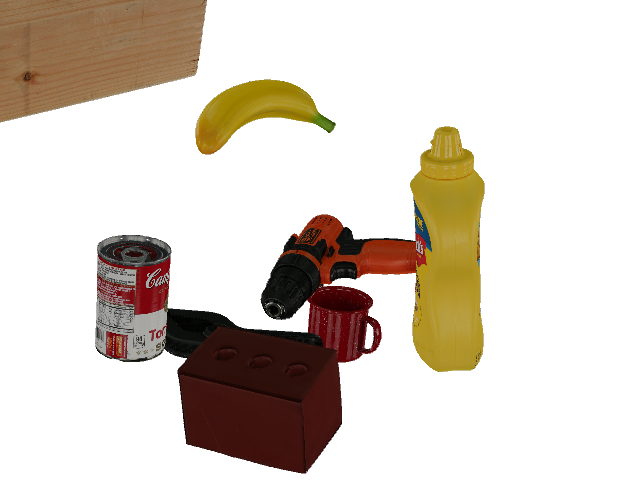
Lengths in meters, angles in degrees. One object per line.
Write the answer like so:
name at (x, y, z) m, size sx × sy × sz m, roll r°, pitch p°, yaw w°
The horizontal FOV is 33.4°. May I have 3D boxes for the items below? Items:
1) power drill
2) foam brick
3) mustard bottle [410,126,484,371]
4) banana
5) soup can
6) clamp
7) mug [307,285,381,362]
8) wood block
power drill at (0.045, 0.033, 1.118) m, size 0.188 × 0.057 × 0.184 m, roll 6°, pitch 31°, yaw 17°
foam brick at (-0.033, 0.089, 0.601) m, size 0.078 × 0.051 × 0.052 m, roll 9°, pitch 28°, yaw 21°
mustard bottle at (0.101, 0.002, 0.852) m, size 0.058 × 0.192 × 0.096 m, roll -2°, pitch 25°, yaw 2°
banana at (-0.062, -0.124, 1.032) m, size 0.070 × 0.037 × 0.197 m, roll 42°, pitch 35°, yaw 23°
soup can at (-0.176, 0.054, 0.997) m, size 0.068 × 0.102 × 0.068 m, roll 6°, pitch 21°, yaw -2°
clamp at (-0.123, 0.125, 1.259) m, size 0.210 × 0.036 × 0.164 m, roll 14°, pitch 23°, yaw 25°
mug at (0.034, 0.122, 1.490) m, size 0.117 × 0.081 × 0.093 m, roll 17°, pitch 23°, yaw 30°
wood block at (-0.202, -0.167, 0.837) m, size 0.205 × 0.091 × 0.090 m, roll -20°, pitch 51°, yaw -34°
